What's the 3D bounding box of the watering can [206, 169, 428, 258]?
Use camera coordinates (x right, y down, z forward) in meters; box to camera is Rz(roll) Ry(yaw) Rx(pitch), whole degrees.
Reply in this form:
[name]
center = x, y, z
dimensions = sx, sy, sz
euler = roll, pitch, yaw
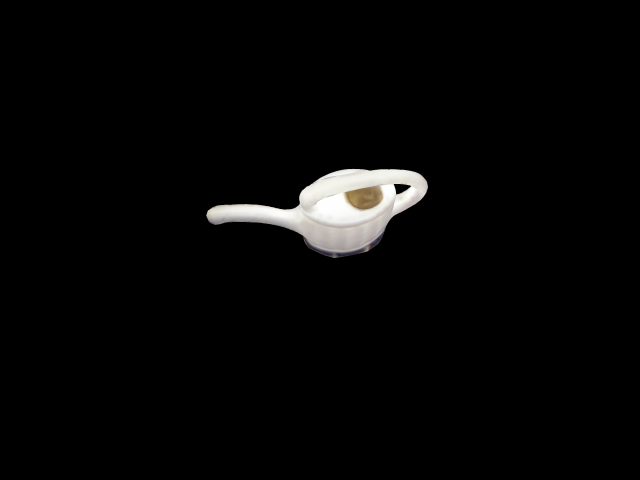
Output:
[watering can]
center = 0.003, -0.043, 0.850
dimensions = 0.348, 0.106, 0.220
euler = -11, -22, -5
